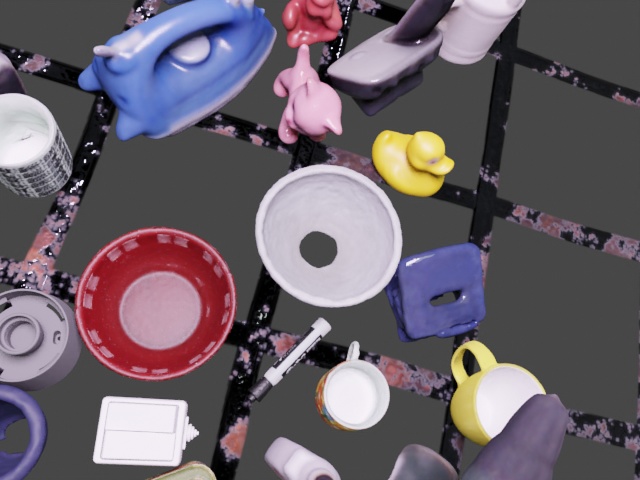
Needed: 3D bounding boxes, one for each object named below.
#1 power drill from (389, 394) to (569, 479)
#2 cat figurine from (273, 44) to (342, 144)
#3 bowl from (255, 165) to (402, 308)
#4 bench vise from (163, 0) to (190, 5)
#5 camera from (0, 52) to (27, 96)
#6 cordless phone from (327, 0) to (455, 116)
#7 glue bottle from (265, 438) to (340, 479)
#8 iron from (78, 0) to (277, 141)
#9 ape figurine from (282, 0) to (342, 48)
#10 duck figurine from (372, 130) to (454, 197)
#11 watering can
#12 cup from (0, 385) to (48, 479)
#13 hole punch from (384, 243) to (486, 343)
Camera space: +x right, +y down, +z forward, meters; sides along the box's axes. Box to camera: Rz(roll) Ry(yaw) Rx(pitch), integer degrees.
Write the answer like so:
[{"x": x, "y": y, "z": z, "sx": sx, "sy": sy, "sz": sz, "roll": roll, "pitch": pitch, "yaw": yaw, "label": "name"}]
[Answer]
[{"x": 0.128, "y": 0.250, "z": 0.542, "sx": 0.075, "sy": 0.208, "sz": 0.230, "roll": 32, "pitch": 69, "yaw": -1, "label": "power drill"}, {"x": -0.013, "y": -0.172, "z": 0.689, "sx": 0.067, "sy": 0.117, "sz": 0.128, "roll": -6, "pitch": 74, "yaw": -14, "label": "cat figurine"}, {"x": 0.006, "y": 0.002, "z": 0.663, "sx": 0.167, "sy": 0.074, "sz": 0.167, "roll": 4, "pitch": 73, "yaw": -11, "label": "bowl"}, {"x": -0.173, "y": -0.409, "z": 0.673, "sx": 0.122, "sy": 0.219, "sz": 0.207, "roll": -41, "pitch": 85, "yaw": -20, "label": "bench vise"}, {"x": -0.420, "y": -0.175, "z": 0.611, "sx": 0.143, "sy": 0.100, "sz": 0.137, "roll": 33, "pitch": 69, "yaw": -1, "label": "camera"}, {"x": 0.095, "y": -0.250, "z": 0.701, "sx": 0.148, "sy": 0.185, "sz": 0.094, "roll": -41, "pitch": 85, "yaw": -20, "label": "cordless phone"}, {"x": -0.009, "y": 0.223, "z": 0.539, "sx": 0.078, "sy": 0.173, "sz": 0.037, "roll": 38, "pitch": 69, "yaw": 2, "label": "glue bottle"}, {"x": -0.147, "y": -0.229, "z": 0.665, "sx": 0.259, "sy": 0.141, "sz": 0.118, "roll": -36, "pitch": 83, "yaw": -20, "label": "iron"}, {"x": -0.005, "y": -0.299, "z": 0.744, "sx": 0.078, "sy": 0.092, "sz": 0.076, "roll": 25, "pitch": 70, "yaw": -4, "label": "ape figurine"}, {"x": 0.120, "y": -0.107, "z": 0.715, "sx": 0.104, "sy": 0.086, "sz": 0.077, "roll": 35, "pitch": 69, "yaw": 0, "label": "duck figurine"}, {"x": 0.222, "y": -0.332, "z": 0.749, "sx": 0.101, "sy": 0.194, "sz": 0.173, "roll": 39, "pitch": 69, "yaw": 2, "label": "watering can"}, {"x": -0.306, "y": 0.185, "z": 0.528, "sx": 0.118, "sy": 0.095, "sz": 0.091, "roll": -6, "pitch": 74, "yaw": -14, "label": "cup"}, {"x": 0.139, "y": 0.063, "z": 0.665, "sx": 0.109, "sy": 0.091, "sz": 0.101, "roll": -12, "pitch": 76, "yaw": -15, "label": "hole punch"}]
